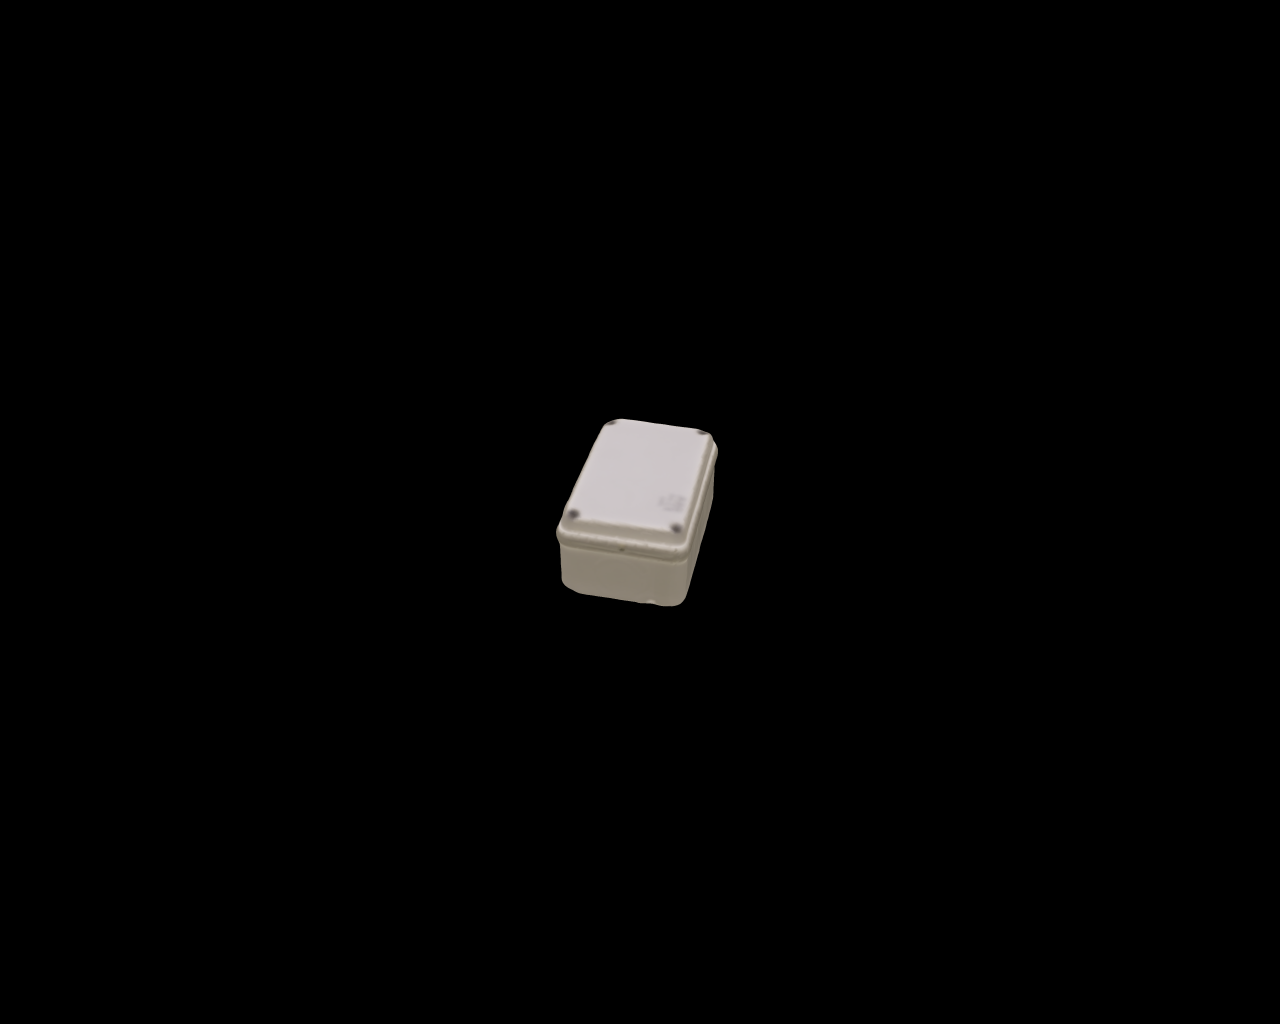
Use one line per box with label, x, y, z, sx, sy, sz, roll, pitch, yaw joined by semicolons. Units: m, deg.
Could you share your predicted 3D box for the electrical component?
electrical component;0.001;-0.003;0.650;0.078;0.057;0.113;8;40;10
